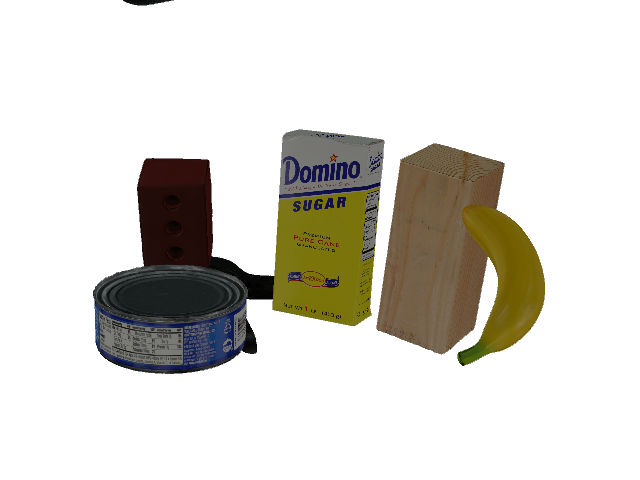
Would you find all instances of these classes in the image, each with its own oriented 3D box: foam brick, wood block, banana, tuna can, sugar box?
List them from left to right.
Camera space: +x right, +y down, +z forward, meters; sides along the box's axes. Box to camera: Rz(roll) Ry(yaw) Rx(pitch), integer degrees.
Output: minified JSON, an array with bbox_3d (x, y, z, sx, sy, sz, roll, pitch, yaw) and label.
[{"bbox_3d":[-0.084,0.043,0.600,0.086,0.034,0.086,2,18,-1],"label":"tuna can"},{"bbox_3d":[-0.113,-0.020,0.841,0.053,0.078,0.051,-1,27,0],"label":"foam brick"},{"bbox_3d":[0.006,-0.013,1.022,0.093,0.176,0.048,9,16,24],"label":"sugar box"},{"bbox_3d":[0.133,0.008,1.195,0.090,0.206,0.090,19,26,27],"label":"wood block"},{"bbox_3d":[0.149,0.026,0.882,0.070,0.037,0.197,0,36,9],"label":"banana"}]

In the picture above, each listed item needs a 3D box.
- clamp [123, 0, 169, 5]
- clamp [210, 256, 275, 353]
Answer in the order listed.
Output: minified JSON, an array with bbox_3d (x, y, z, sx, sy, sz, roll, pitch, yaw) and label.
[{"bbox_3d":[-0.024,-0.151,0.560,0.171,0.039,0.120,4,42,11],"label":"clamp"},{"bbox_3d":[-0.109,0.061,1.212,0.210,0.036,0.164,15,28,23],"label":"clamp"}]
